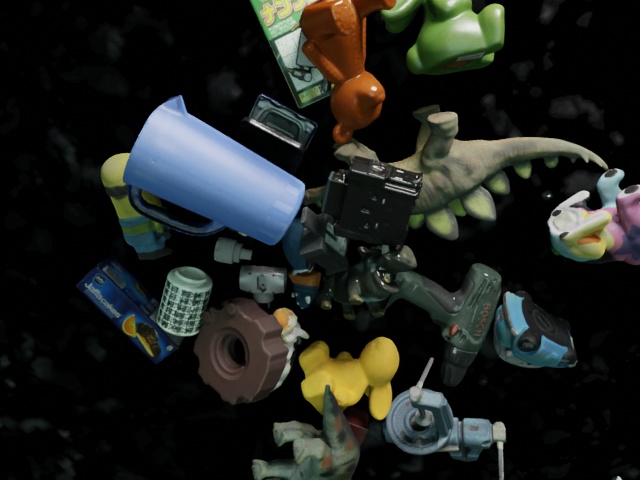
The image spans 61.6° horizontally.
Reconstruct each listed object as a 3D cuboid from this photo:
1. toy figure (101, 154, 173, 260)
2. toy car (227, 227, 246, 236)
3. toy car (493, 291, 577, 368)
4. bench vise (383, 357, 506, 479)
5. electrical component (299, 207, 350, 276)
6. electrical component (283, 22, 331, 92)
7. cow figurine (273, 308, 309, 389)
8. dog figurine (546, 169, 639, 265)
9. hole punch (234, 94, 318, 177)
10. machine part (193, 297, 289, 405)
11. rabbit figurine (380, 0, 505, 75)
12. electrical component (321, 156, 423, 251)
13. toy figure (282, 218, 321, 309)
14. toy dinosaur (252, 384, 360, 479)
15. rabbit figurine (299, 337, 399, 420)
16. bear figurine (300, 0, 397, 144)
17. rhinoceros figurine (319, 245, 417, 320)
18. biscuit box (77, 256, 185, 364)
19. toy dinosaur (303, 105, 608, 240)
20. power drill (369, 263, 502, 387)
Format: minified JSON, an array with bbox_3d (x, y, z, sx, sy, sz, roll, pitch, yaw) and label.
[{"bbox_3d":[-0.296,-0.053,0.879,0.082,0.089,0.180,-10,106,-1],"label":"toy figure"},{"bbox_3d":[-0.166,-0.092,0.876,0.073,0.056,0.201,-42,103,9],"label":"toy car"},{"bbox_3d":[0.354,0.166,0.919,0.161,0.109,0.103,28,132,-18],"label":"toy car"},{"bbox_3d":[0.209,0.318,0.939,0.224,0.129,0.240,6,143,27],"label":"bench vise"},{"bbox_3d":[-0.002,-0.003,0.851,0.048,0.075,0.119,-20,141,36],"label":"electrical component"},{"bbox_3d":[-0.009,-0.275,0.788,0.078,0.045,0.102,15,109,-3],"label":"electrical component"},{"bbox_3d":[-0.069,0.195,0.959,0.068,0.098,0.167,40,110,33],"label":"cow figurine"},{"bbox_3d":[0.489,0.012,0.846,0.191,0.108,0.219,-39,106,15],"label":"dog figurine"},{"bbox_3d":[-0.074,-0.151,0.842,0.142,0.092,0.115,25,140,-8],"label":"hole punch"},{"bbox_3d":[-0.138,0.188,0.913,0.180,0.056,0.179,1,92,32],"label":"machine part"},{"bbox_3d":[0.168,-0.325,0.758,0.159,0.121,0.170,-9,91,14],"label":"rabbit figurine"},{"bbox_3d":[0.072,-0.055,0.784,0.134,0.058,0.114,13,120,4],"label":"electrical component"},{"bbox_3d":[-0.029,0.041,0.910,0.058,0.064,0.154,-11,108,-4],"label":"toy figure"},{"bbox_3d":[-0.001,0.399,0.954,0.192,0.131,0.404,11,128,-31],"label":"toy dinosaur"},{"bbox_3d":[0.068,0.243,0.948,0.173,0.122,0.162,-33,108,7],"label":"rabbit figurine"},{"bbox_3d":[0.049,-0.236,0.737,0.120,0.132,0.195,-36,118,-26],"label":"bear figurine"},{"bbox_3d":[0.077,0.064,0.869,0.073,0.112,0.190,28,146,-27],"label":"rhinoceros figurine"},{"bbox_3d":[-0.333,0.125,0.961,0.063,0.059,0.202,-37,103,15],"label":"biscuit box"},{"bbox_3d":[0.182,-0.103,0.828,0.472,0.105,0.198,-13,116,18],"label":"toy dinosaur"},{"bbox_3d":[0.192,0.132,0.920,0.207,0.086,0.231,23,108,-1],"label":"power drill"}]
